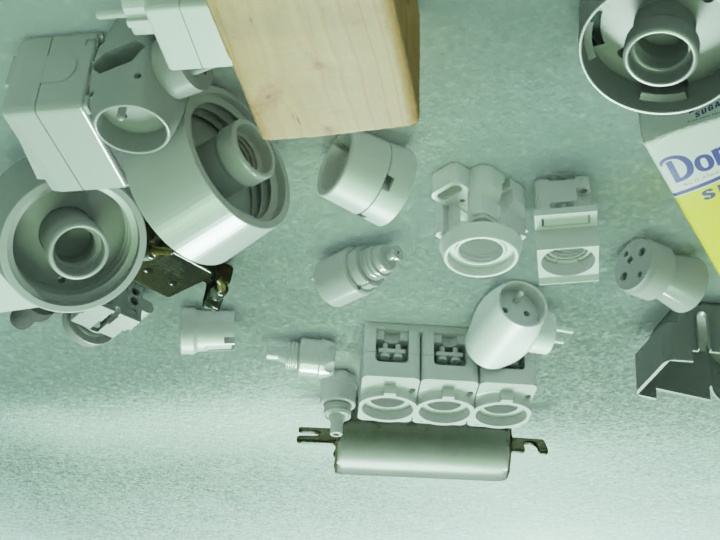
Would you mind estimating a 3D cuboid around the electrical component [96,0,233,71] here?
[{"bbox_3d":[-0.105,-0.147,0.581,0.077,0.065,0.047,-2,147,9],"label":"electrical component"}]

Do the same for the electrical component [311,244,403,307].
[{"bbox_3d":[0.000,0.000,0.828,0.078,0.040,0.040,-25,139,36],"label":"electrical component"}]

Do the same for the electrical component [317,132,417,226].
[{"bbox_3d":[0.003,-0.063,0.717,0.047,0.055,0.055,23,143,-22],"label":"electrical component"}]

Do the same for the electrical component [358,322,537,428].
[{"bbox_3d":[0.075,0.099,0.958,0.150,0.061,0.089,3,148,-1],"label":"electrical component"}]

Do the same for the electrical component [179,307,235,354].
[{"bbox_3d":[-0.131,0.052,0.921,0.046,0.040,0.040,0,148,-7],"label":"electrical component"}]

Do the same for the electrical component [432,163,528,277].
[{"bbox_3d":[0.085,-0.032,0.757,0.078,0.057,0.058,27,140,-33],"label":"electrical component"}]

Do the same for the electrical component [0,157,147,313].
[{"bbox_3d":[-0.199,-0.023,0.734,0.108,0.060,0.108,-11,115,-24],"label":"electrical component"}]

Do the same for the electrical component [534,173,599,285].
[{"bbox_3d":[0.143,-0.029,0.751,0.042,0.063,0.081,-5,147,9],"label":"electrical component"}]

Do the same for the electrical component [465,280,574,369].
[{"bbox_3d":[0.137,0.049,0.893,0.079,0.043,0.077,10,147,-12],"label":"electrical component"}]

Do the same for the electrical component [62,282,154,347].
[{"bbox_3d":[-0.215,0.033,0.892,0.066,0.048,0.055,28,132,-34],"label":"electrical component"}]

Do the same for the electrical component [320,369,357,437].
[{"bbox_3d":[-0.021,0.126,1.007,0.035,0.061,0.035,2,148,1],"label":"electrical component"}]

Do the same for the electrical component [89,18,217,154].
[{"bbox_3d":[-0.112,-0.115,0.621,0.079,0.077,0.043,-15,144,24],"label":"electrical component"}]

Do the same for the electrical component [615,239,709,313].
[{"bbox_3d":[0.228,0.004,0.814,0.055,0.045,0.045,19,144,-23],"label":"electrical component"}]

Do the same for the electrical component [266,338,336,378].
[{"bbox_3d":[-0.053,0.077,0.958,0.061,0.035,0.035,6,147,-2],"label":"electrical component"}]

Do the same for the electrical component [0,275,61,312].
[{"bbox_3d":[-0.271,-0.011,0.814,0.113,0.057,0.078,-8,146,16],"label":"electrical component"}]

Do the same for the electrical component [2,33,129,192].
[{"bbox_3d":[-0.179,-0.093,0.675,0.061,0.061,0.096,-3,147,9],"label":"electrical component"}]

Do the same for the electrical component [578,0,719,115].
[{"bbox_3d":[0.172,-0.137,0.602,0.099,0.064,0.099,11,141,9],"label":"electrical component"}]

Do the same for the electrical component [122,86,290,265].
[{"bbox_3d":[-0.089,-0.064,0.676,0.060,0.108,0.108,-25,139,27],"label":"electrical component"}]
